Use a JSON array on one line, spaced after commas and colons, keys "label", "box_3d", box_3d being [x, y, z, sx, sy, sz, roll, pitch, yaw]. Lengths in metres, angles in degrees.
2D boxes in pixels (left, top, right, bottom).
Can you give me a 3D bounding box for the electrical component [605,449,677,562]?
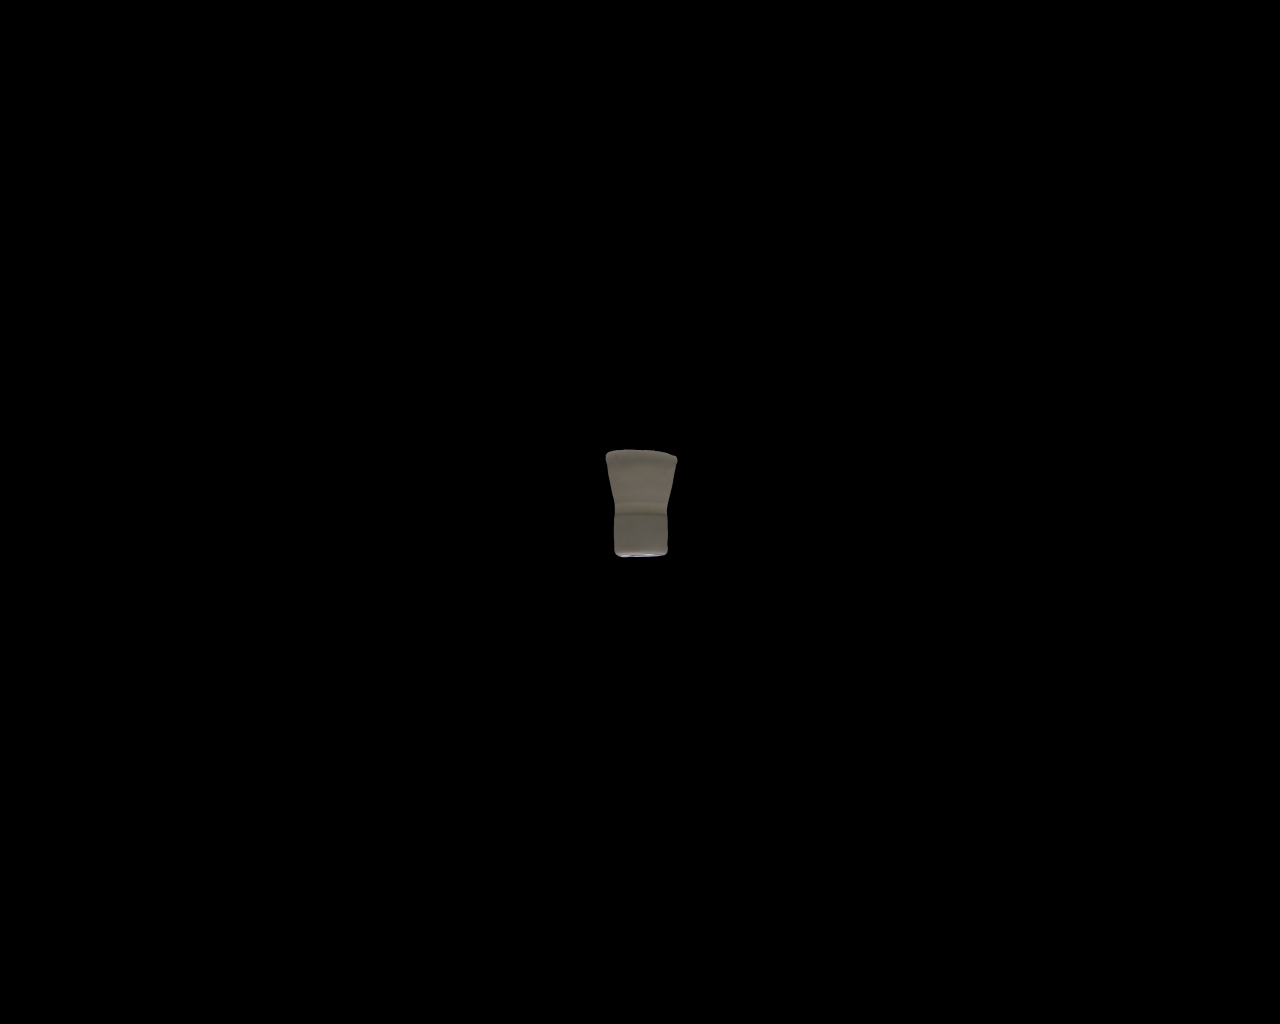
[{"label": "electrical component", "box_3d": [0.001, -0.003, 0.650, 0.044, 0.065, 0.044, 0, -7, 0]}]
